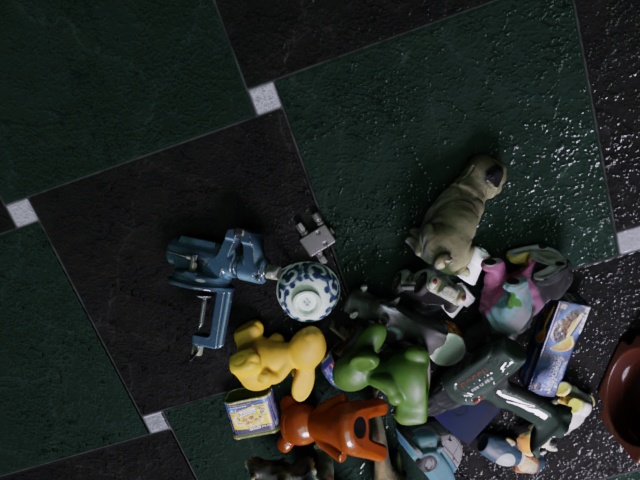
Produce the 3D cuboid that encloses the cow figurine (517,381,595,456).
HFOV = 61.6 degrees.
[{"bbox_3d":[0.467,0.361,1.067,0.098,0.068,0.167,22,112,-38],"label":"cow figurine"}]

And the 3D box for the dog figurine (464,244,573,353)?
[{"bbox_3d":[0.354,0.131,0.973,0.191,0.109,0.218,-15,122,-16],"label":"dog figurine"}]

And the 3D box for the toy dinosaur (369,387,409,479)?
[{"bbox_3d":[0.145,0.527,1.062,0.105,0.198,0.470,-7,100,2],"label":"toy dinosaur"}]

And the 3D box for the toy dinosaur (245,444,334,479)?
[{"bbox_3d":[0.016,0.560,1.081,0.131,0.192,0.404,-30,104,13],"label":"toy dinosaur"}]

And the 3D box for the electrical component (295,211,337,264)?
[{"bbox_3d":[-0.002,-0.003,0.982,0.063,0.021,0.094,-30,105,10],"label":"electrical component"}]

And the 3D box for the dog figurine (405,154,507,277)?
[{"bbox_3d":[0.240,-0.048,0.887,0.121,0.172,0.190,25,112,-12],"label":"dog figurine"}]

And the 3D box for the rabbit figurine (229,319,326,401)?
[{"bbox_3d":[-0.064,0.225,1.008,0.173,0.122,0.162,-23,111,8],"label":"rabbit figurine"}]

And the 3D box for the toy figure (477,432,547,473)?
[{"bbox_3d":[0.399,0.443,1.105,0.154,0.058,0.064,24,146,-8],"label":"toy figure"}]

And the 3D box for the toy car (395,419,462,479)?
[{"bbox_3d":[0.233,0.419,1.077,0.103,0.109,0.161,-40,113,-5],"label":"toy car"}]

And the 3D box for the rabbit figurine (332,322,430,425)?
[{"bbox_3d":[0.099,0.229,0.920,0.170,0.121,0.158,0,129,16],"label":"rabbit figurine"}]

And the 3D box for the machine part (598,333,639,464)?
[{"bbox_3d":[0.610,0.289,0.969,0.087,0.201,0.201,10,108,-5],"label":"machine part"}]

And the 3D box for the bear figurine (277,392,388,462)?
[{"bbox_3d":[0.016,0.358,1.029,0.132,0.120,0.196,20,153,-41],"label":"bear figurine"}]

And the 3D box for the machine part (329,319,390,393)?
[{"bbox_3d":[0.110,0.235,1.028,0.243,0.079,0.079,41,105,-12],"label":"machine part"}]

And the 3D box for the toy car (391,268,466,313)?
[{"bbox_3d":[0.181,0.082,0.918,0.073,0.202,0.056,29,80,-8],"label":"toy car"}]

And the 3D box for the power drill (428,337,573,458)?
[{"bbox_3d":[0.316,0.289,0.953,0.207,0.086,0.232,37,121,9],"label":"power drill"}]

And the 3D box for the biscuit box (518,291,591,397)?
[{"bbox_3d":[0.439,0.196,1.016,0.059,0.063,0.202,11,108,0],"label":"biscuit box"}]

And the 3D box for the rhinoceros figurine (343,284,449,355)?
[{"bbox_3d":[0.134,0.146,0.965,0.190,0.112,0.073,23,72,9],"label":"rhinoceros figurine"}]

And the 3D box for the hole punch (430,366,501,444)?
[{"bbox_3d":[0.277,0.316,1.049,0.116,0.092,0.142,31,110,-5],"label":"hole punch"}]

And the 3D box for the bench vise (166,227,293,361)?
[{"bbox_3d":[-0.178,0.092,0.957,0.224,0.129,0.240,10,91,6],"label":"bench vise"}]
